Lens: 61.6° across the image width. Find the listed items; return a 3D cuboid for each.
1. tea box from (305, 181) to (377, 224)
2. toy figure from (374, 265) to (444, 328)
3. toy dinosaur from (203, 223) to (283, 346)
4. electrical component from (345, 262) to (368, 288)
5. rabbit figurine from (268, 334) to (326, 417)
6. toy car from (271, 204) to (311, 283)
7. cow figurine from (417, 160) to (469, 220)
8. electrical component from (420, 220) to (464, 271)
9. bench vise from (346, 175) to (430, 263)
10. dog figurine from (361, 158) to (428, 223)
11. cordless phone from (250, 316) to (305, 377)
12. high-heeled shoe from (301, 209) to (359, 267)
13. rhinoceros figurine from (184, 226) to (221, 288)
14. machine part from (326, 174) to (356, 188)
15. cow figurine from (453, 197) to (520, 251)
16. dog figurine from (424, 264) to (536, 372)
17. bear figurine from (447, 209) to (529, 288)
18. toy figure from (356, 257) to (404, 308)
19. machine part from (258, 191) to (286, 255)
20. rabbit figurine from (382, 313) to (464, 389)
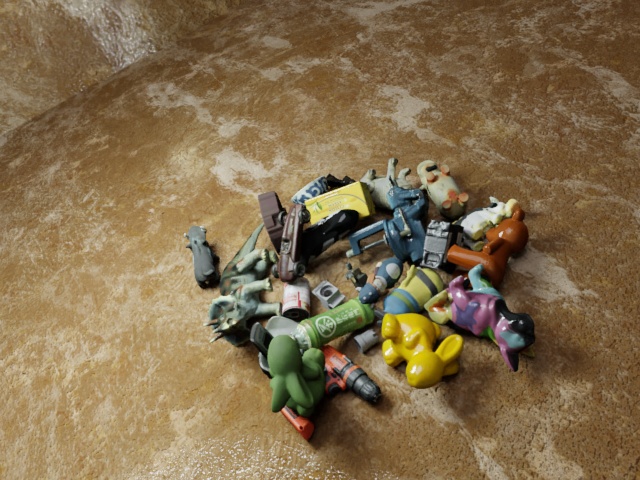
[{"bbox_3d":[0.056,-0.087,1.457,0.170,0.068,0.098,-20,85,22],"label":"tea box"},{"bbox_3d":[0.208,0.137,1.231,0.089,0.082,0.180,37,62,23],"label":"toy figure"},{"bbox_3d":[-0.203,0.116,1.400,0.192,0.131,0.405,-18,38,7],"label":"toy dinosaur"},{"bbox_3d":[0.095,0.107,1.297,0.045,0.102,0.078,-36,20,-16],"label":"electrical component"},{"bbox_3d":[-0.063,0.268,1.070,0.121,0.170,0.159,-13,41,11],"label":"rabbit figurine"},{"bbox_3d":[-0.074,0.006,1.340,0.089,0.053,0.202,-5,76,44],"label":"toy car"},{"bbox_3d":[0.321,-0.136,1.426,0.085,0.127,0.195,-25,59,-1],"label":"cow figurine"},{"bbox_3d":[0.293,0.015,1.269,0.058,0.134,0.114,15,93,32],"label":"electrical component"},{"bbox_3d":[0.166,-0.029,1.343,0.241,0.129,0.223,-25,87,18],"label":"bench vise"},{"bbox_3d":[0.194,-0.099,1.456,0.172,0.121,0.190,-36,54,37],"label":"dog figurine"},{"bbox_3d":[-0.106,0.219,1.208,0.089,0.184,0.147,-8,46,21],"label":"cordless phone"},{"bbox_3d":[-0.003,-0.004,1.419,0.249,0.086,0.145,-34,1,44],"label":"high-heeled shoe"},{"bbox_3d":[-0.338,0.044,1.520,0.073,0.112,0.190,-23,52,3],"label":"rhinoceros figurine"},{"bbox_3d":[0.071,-0.165,1.581,0.139,0.084,0.039,20,87,46],"label":"machine part"},{"bbox_3d":[0.412,-0.052,1.336,0.167,0.068,0.098,-34,40,-13],"label":"cow figurine"},{"bbox_3d":[0.343,0.175,1.122,0.108,0.191,0.219,-17,65,-39],"label":"dog figurine"},{"bbox_3d":[0.395,0.016,1.240,0.132,0.120,0.196,12,53,36],"label":"bear figurine"},{"bbox_3d":[0.141,0.095,1.247,0.064,0.057,0.154,29,44,20],"label":"toy figure"},{"bbox_3d":[-0.117,-0.048,1.475,0.056,0.179,0.179,-19,45,3],"label":"machine part"},{"bbox_3d":[0.211,0.241,1.106,0.162,0.121,0.173,3,25,-4],"label":"rabbit figurine"}]
